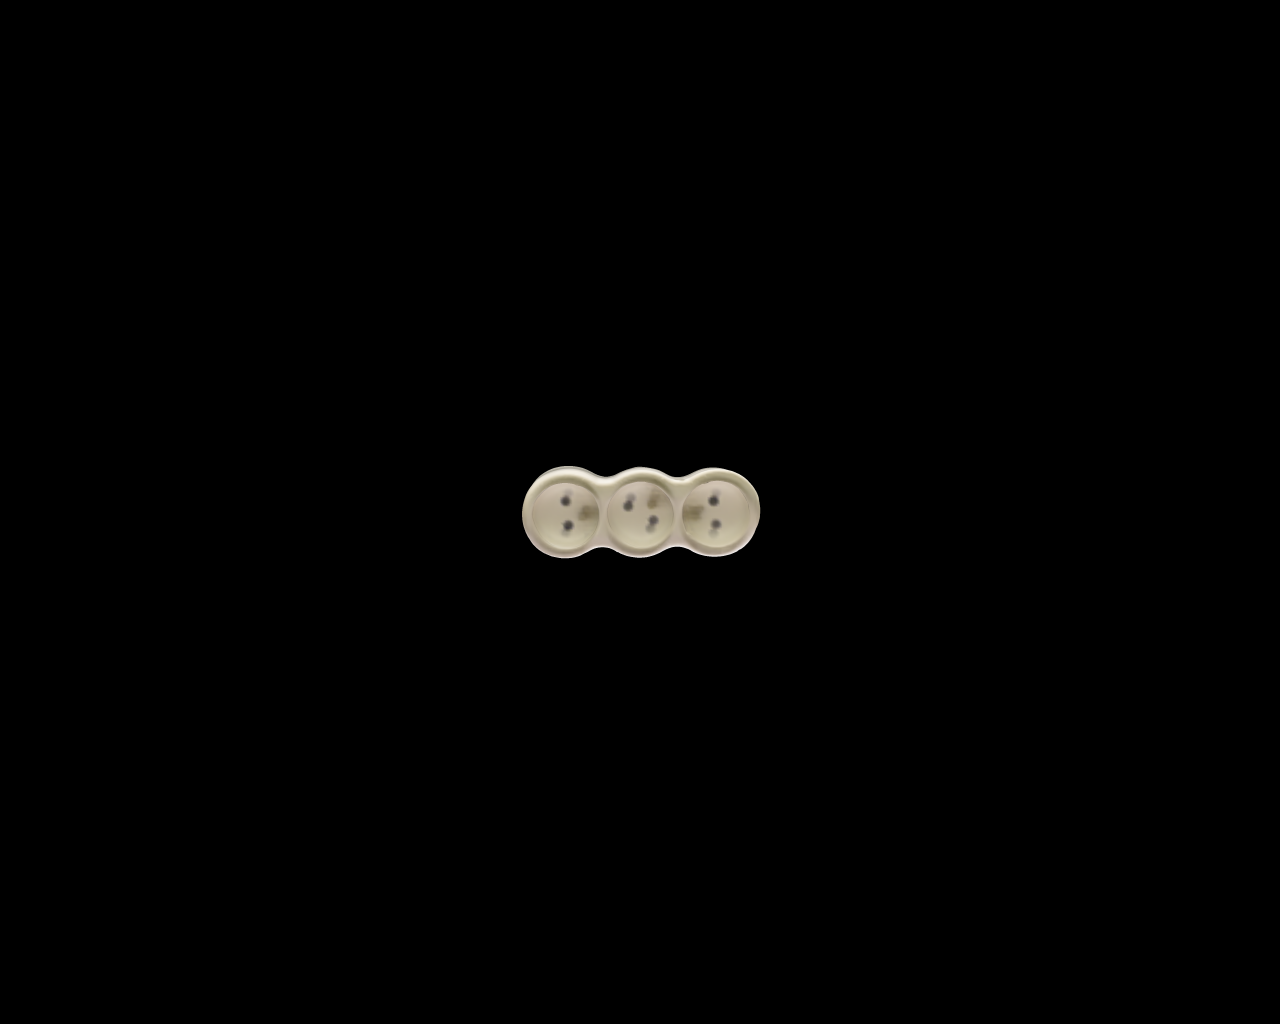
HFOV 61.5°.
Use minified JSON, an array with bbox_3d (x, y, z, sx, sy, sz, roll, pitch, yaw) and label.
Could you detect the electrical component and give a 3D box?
[{"bbox_3d":[0.001,-0.003,0.650,0.138,0.052,0.074,0,8,0],"label":"electrical component"}]
